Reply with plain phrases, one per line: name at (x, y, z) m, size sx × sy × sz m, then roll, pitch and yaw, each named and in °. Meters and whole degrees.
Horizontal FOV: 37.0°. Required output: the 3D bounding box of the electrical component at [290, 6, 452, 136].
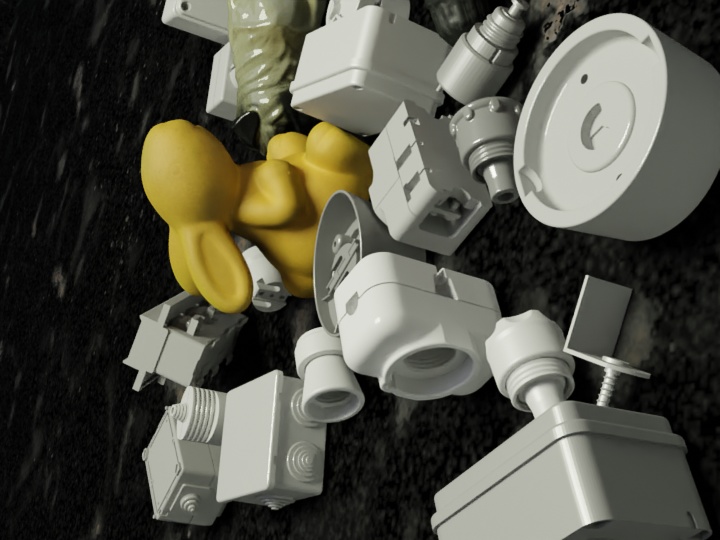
electrical component at (0.006, -0.142, 0.789) m, size 0.113 × 0.078 × 0.057 m, roll -3°, pitch 72°, yaw 61°

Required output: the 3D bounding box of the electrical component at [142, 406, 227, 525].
electrical component at (-0.142, 0.173, 0.922) m, size 0.061 × 0.061 × 0.096 m, roll -61°, pitch 31°, yaw 24°

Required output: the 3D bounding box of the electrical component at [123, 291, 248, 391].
electrical component at (-0.146, 0.058, 0.930) m, size 0.121 × 0.063 × 0.078 m, roll -42°, pitch -24°, yaw -75°

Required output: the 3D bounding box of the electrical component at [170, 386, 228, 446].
electrical component at (-0.115, 0.121, 0.877) m, size 0.043 × 0.081 × 0.043 m, roll -36°, pitch 47°, yaw 50°

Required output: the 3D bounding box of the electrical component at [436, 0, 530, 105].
electrical component at (0.082, -0.140, 0.691) m, size 0.078 × 0.040 × 0.040 m, roll -55°, pitch 34°, yaw 32°

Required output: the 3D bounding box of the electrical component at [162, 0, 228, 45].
electrical component at (-0.130, -0.284, 1.076) m, size 0.056 × 0.109 × 0.108 m, roll 1°, pitch 77°, yaw 64°

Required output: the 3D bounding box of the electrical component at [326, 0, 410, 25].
electrical component at (0.007, -0.203, 0.850) m, size 0.055 × 0.047 × 0.055 m, roll -36°, pitch 47°, yaw 50°

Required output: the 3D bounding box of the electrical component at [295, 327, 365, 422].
electrical component at (-0.022, 0.074, 0.770) m, size 0.045 × 0.045 × 0.055 m, roll -51°, pitch 36°, yaw 37°

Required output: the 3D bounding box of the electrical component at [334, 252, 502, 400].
electrical component at (0.037, 0.036, 0.627) m, size 0.053 × 0.095 × 0.059 m, roll -50°, pitch 37°, yaw 38°

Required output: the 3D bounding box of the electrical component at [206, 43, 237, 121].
electrical component at (-0.112, -0.190, 1.059) m, size 0.077 × 0.047 × 0.065 m, roll -23°, pitch 57°, yaw 56°

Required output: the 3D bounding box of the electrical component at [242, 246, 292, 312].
electrical component at (-0.081, 0.008, 0.917) m, size 0.040 × 0.040 × 0.046 m, roll -58°, pitch 38°, yaw 28°

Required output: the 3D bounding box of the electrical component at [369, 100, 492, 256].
electrical component at (0.043, -0.058, 0.711) m, size 0.055 × 0.050 × 0.089 m, roll -52°, pitch 35°, yaw 36°

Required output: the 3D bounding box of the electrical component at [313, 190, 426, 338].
electrical component at (0.000, 0.000, 0.745) m, size 0.099 × 0.064 × 0.099 m, roll -36°, pitch 47°, yaw 50°

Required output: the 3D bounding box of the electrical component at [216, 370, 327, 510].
electrical component at (-0.065, 0.131, 0.816) m, size 0.100 × 0.048 × 0.099 m, roll -29°, pitch 52°, yaw 54°

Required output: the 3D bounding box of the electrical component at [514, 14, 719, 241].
electrical component at (0.134, -0.066, 0.538) m, size 0.108 × 0.060 × 0.108 m, roll -36°, pitch 47°, yaw 50°

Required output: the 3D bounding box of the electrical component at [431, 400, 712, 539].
electrical component at (0.095, 0.114, 0.503) m, size 0.113 × 0.078 × 0.057 m, roll -47°, pitch 41°, yaw 41°

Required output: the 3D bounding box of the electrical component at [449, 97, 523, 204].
electrical component at (0.082, -0.070, 0.653) m, size 0.048 × 0.048 × 0.062 m, roll -41°, pitch 49°, yaw 46°

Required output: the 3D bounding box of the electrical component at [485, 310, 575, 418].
electrical component at (0.094, 0.056, 0.571) m, size 0.043 × 0.043 × 0.062 m, roll -53°, pitch 36°, yaw 35°
